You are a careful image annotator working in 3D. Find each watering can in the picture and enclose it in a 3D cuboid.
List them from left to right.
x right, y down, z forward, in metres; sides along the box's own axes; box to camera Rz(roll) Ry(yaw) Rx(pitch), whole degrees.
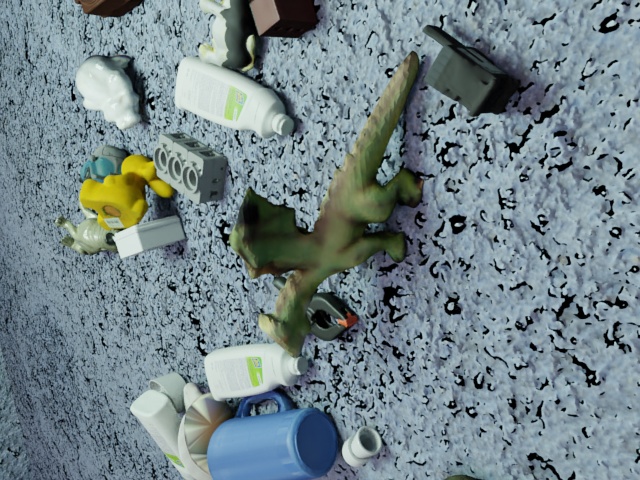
[{"bbox_3d":[-0.226,0.457,1.059,0.220,0.104,0.354,-57,47,54],"label":"watering can"}]

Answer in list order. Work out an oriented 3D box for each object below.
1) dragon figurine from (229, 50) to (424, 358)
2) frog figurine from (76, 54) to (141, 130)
[{"bbox_3d":[0.002,-0.033,0.651,0.123,0.244,0.403,30,122,40],"label":"dragon figurine"},{"bbox_3d":[-0.455,-0.311,1.109,0.136,0.122,0.161,-18,76,26],"label":"frog figurine"}]
